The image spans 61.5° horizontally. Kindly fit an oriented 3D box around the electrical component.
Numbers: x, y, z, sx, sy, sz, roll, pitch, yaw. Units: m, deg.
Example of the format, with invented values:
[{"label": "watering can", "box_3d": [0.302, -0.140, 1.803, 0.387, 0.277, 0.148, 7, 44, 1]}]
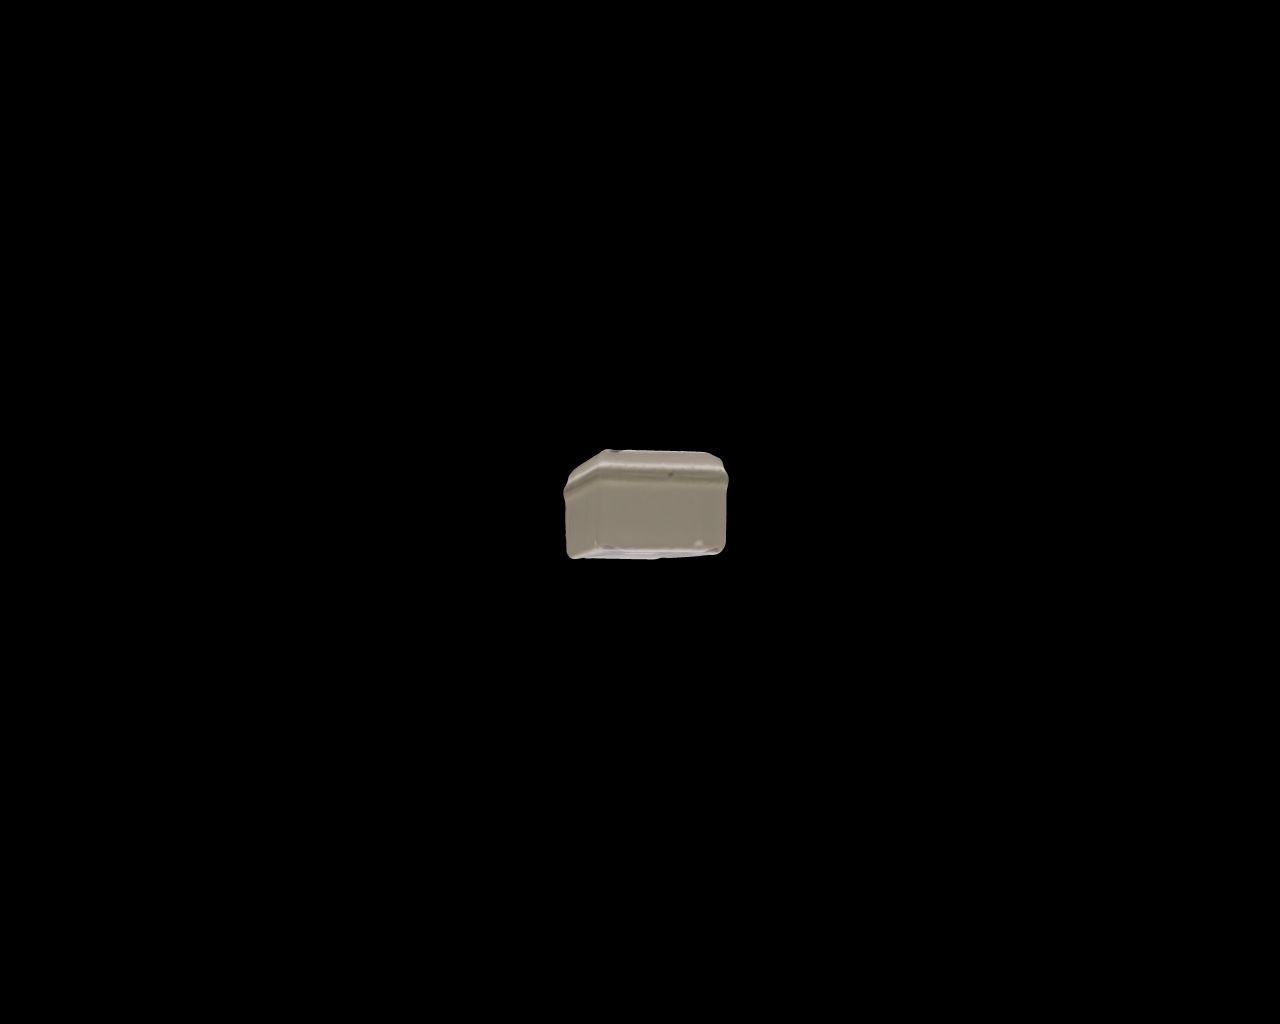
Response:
[{"label": "electrical component", "box_3d": [0.001, -0.003, 0.650, 0.078, 0.057, 0.113, 1, -5, -15]}]
